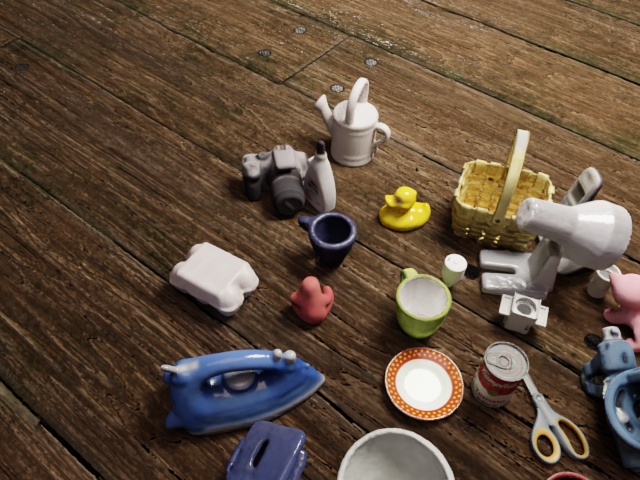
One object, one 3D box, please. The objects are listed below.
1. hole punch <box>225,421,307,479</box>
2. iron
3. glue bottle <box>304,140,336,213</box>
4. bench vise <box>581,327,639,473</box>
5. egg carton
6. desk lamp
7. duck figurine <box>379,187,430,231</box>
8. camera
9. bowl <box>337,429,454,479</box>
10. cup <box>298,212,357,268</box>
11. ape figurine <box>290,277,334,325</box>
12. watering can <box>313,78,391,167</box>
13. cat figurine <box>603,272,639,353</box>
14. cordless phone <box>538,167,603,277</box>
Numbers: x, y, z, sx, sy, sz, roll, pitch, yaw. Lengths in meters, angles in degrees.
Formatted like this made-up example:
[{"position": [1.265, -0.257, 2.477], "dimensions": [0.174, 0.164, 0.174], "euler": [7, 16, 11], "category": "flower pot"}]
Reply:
[{"position": [-0.079, 0.321, 0.826], "dimensions": [0.101, 0.091, 0.109], "euler": [19, 52, 13], "category": "hole punch"}, {"position": [-0.117, 0.209, 0.885], "dimensions": [0.258, 0.141, 0.118], "euler": [-9, 51, -10], "category": "iron"}, {"position": [-0.001, -0.133, 1.152], "dimensions": [0.037, 0.173, 0.078], "euler": [-32, 58, -25], "category": "glue bottle"}, {"position": [0.468, 0.214, 0.853], "dimensions": [0.122, 0.220, 0.207], "euler": [-15, 52, -14], "category": "bench vise"}, {"position": [-0.192, 0.071, 1.043], "dimensions": [0.150, 0.069, 0.107], "euler": [24, 54, 17], "category": "egg carton"}, {"position": [0.411, 0.012, 1.022], "dimensions": [0.203, 0.214, 0.118], "euler": [5, 50, 2], "category": "desk lamp"}, {"position": [0.175, -0.071, 1.164], "dimensions": [0.104, 0.086, 0.077], "euler": [-1, 50, -3], "category": "duck figurine"}, {"position": [-0.088, -0.124, 1.188], "dimensions": [0.143, 0.101, 0.136], "euler": [-7, 51, -7], "category": "camera"}, {"position": [0.105, 0.361, 0.811], "dimensions": [0.167, 0.075, 0.167], "euler": [1, 50, -1], "category": "bowl"}, {"position": [0.010, 0.004, 1.090], "dimensions": [0.117, 0.095, 0.092], "euler": [22, 53, 16], "category": "cup"}, {"position": [-0.015, 0.100, 1.012], "dimensions": [0.078, 0.092, 0.076], "euler": [5, 50, 2], "category": "ape figurine"}, {"position": [0.069, -0.264, 1.249], "dimensions": [0.173, 0.194, 0.101], "euler": [4, 50, 2], "category": "watering can"}, {"position": [0.558, 0.115, 1.005], "dimensions": [0.067, 0.118, 0.127], "euler": [-17, 53, -16], "category": "cat figurine"}, {"position": [0.492, -0.032, 1.080], "dimensions": [0.094, 0.185, 0.147], "euler": [-7, 51, -7], "category": "cordless phone"}]
